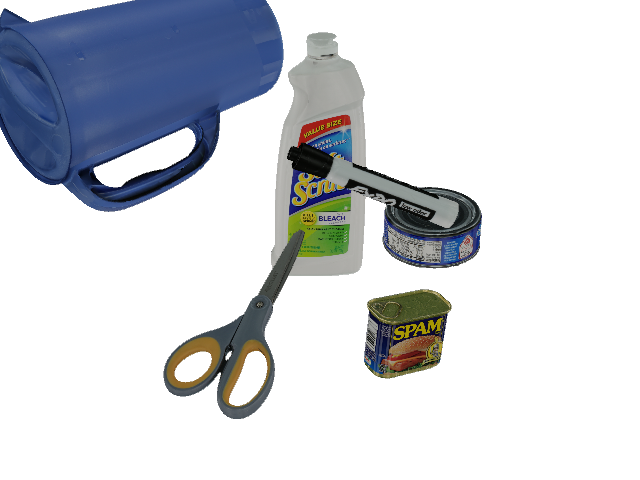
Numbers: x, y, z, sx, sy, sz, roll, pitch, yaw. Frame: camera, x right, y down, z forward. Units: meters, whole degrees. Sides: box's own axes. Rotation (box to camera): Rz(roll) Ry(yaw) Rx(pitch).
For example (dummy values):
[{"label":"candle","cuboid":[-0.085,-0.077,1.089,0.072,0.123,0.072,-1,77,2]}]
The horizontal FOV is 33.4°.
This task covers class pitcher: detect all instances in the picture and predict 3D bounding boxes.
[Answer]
[{"label":"pitcher","cuboid":[-0.148,-0.137,0.924,0.242,0.149,0.145,-25,40,-35]}]

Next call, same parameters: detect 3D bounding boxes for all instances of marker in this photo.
[{"label":"marker","cuboid":[0.035,-0.037,0.708,0.121,0.020,0.020,21,-5,-14]}]

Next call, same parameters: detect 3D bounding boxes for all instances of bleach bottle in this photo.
[{"label":"bleach bottle","cuboid":[-0.004,-0.088,1.101,0.102,0.251,0.068,-1,25,1]}]

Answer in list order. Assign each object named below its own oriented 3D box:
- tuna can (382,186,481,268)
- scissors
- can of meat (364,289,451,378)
[{"label":"tuna can","cuboid":[0.097,-0.013,0.932,0.086,0.034,0.086,0,32,0]},{"label":"scissors","cuboid":[-0.069,0.061,0.868,0.096,0.016,0.201,-1,43,7]},{"label":"can of meat","cuboid":[0.104,0.115,1.306,0.101,0.084,0.057,-9,30,-26]}]
